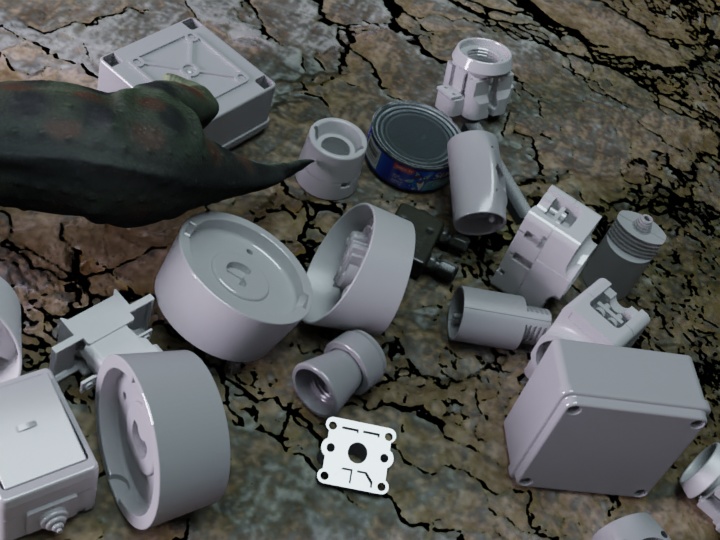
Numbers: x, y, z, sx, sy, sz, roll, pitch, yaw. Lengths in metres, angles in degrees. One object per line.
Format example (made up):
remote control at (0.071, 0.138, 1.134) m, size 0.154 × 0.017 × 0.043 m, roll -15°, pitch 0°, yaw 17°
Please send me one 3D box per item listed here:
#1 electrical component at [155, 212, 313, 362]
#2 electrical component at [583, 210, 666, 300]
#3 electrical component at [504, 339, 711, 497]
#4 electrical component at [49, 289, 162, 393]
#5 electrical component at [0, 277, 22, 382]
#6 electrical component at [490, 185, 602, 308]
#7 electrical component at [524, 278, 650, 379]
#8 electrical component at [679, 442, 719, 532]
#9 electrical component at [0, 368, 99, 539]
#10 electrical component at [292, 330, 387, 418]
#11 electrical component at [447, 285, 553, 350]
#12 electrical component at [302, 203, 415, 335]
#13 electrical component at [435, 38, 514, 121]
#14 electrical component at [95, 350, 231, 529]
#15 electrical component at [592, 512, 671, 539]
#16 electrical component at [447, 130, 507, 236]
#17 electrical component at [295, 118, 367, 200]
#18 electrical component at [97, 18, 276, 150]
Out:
electrical component at (-0.095, 0.017, 0.772) m, size 0.108 × 0.060 × 0.108 m, roll 28°, pitch 31°, yaw -19°
electrical component at (0.223, -0.016, 0.899) m, size 0.043 × 0.081 × 0.043 m, roll 9°, pitch 49°, yaw -11°
electrical component at (0.170, 0.106, 0.759) m, size 0.109 × 0.108 × 0.056 m, roll 8°, pitch 46°, yaw -12°
electrical component at (-0.169, 0.056, 0.735) m, size 0.081 × 0.042 × 0.064 m, roll -32°, pitch 70°, yaw -36°
electrical component at (-0.263, 0.043, 0.680) m, size 0.099 × 0.099 × 0.064 m, roll 5°, pitch 44°, yaw -15°
electrical component at (0.153, -0.013, 0.867) m, size 0.056 × 0.089 × 0.050 m, roll 35°, pitch 49°, yaw 12°
electrical component at (0.167, 0.060, 0.809) m, size 0.050 × 0.089 × 0.056 m, roll 43°, pitch 51°, yaw 19°
electrical component at (0.270, 0.160, 0.789) m, size 0.055 × 0.048 × 0.066 m, roll 42°, pitch 50°, yaw 8°
electrical component at (-0.202, 0.116, 0.659) m, size 0.062 × 0.061 × 0.096 m, roll -18°, pitch 58°, yaw -30°
electrical component at (-0.014, 0.073, 0.769) m, size 0.045 × 0.045 × 0.055 m, roll 42°, pitch 50°, yaw 18°
electrical component at (0.113, 0.040, 0.840) m, size 0.081 × 0.043 × 0.043 m, roll 10°, pitch 49°, yaw -10°
electrical component at (0.000, 0.000, 0.803) m, size 0.064 × 0.099 × 0.099 m, roll 16°, pitch 47°, yaw -13°
electrical component at (0.112, -0.181, 1.012) m, size 0.078 × 0.057 × 0.058 m, roll -17°, pitch 45°, yaw -30°
electrical component at (-0.118, 0.101, 0.672) m, size 0.060 × 0.108 × 0.108 m, roll -8°, pitch 54°, yaw -32°
electrical component at (0.176, 0.209, 0.716) m, size 0.079 × 0.044 × 0.077 m, roll -6°, pitch 53°, yaw -22°
electrical component at (0.102, -0.065, 0.909) m, size 0.043 × 0.079 × 0.077 m, roll -10°, pitch 65°, yaw 17°
electrical component at (-0.023, -0.095, 0.907) m, size 0.055 × 0.047 × 0.055 m, roll 9°, pitch 49°, yaw -11°
electrical component at (-0.147, -0.147, 0.905) m, size 0.109 × 0.056 × 0.109 m, roll 40°, pitch 50°, yaw 17°
